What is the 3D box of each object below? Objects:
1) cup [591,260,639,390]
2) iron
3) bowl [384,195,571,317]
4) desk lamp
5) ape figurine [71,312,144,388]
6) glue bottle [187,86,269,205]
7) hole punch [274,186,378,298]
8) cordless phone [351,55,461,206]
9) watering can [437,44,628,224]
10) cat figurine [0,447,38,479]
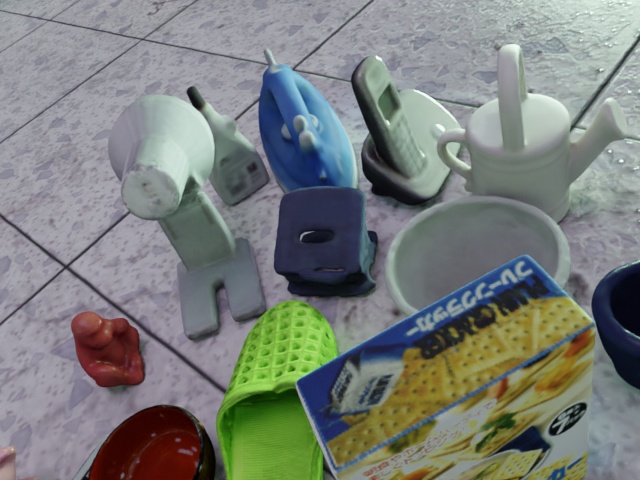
[{"bbox_3d":[0.274,0.078,0.443,0.117,0.095,0.092,12,54,31],"label":"cup"},{"bbox_3d":[-0.023,-0.141,0.745,0.118,0.142,0.257,-24,44,0],"label":"iron"},{"bbox_3d":[0.149,0.039,0.548,0.167,0.075,0.167,-12,45,12],"label":"bowl"},{"bbox_3d":[-0.153,-0.035,0.646,0.118,0.214,0.203,-23,44,1],"label":"desk lamp"},{"bbox_3d":[-0.238,0.114,0.627,0.076,0.092,0.078,5,51,27],"label":"ape figurine"},{"bbox_3d":[-0.130,-0.128,0.755,0.078,0.173,0.037,-35,45,-11],"label":"glue bottle"},{"bbox_3d":[0.006,0.002,0.632,0.108,0.091,0.101,-2,48,21],"label":"hole punch"},{"bbox_3d":[0.097,-0.147,0.668,0.093,0.185,0.148,8,52,29],"label":"cordless phone"},{"bbox_3d":[0.207,-0.106,0.576,0.172,0.194,0.101,-15,44,9],"label":"watering can"},{"bbox_3d":[-0.329,0.233,0.533,0.127,0.118,0.067,-11,45,13],"label":"cat figurine"}]
